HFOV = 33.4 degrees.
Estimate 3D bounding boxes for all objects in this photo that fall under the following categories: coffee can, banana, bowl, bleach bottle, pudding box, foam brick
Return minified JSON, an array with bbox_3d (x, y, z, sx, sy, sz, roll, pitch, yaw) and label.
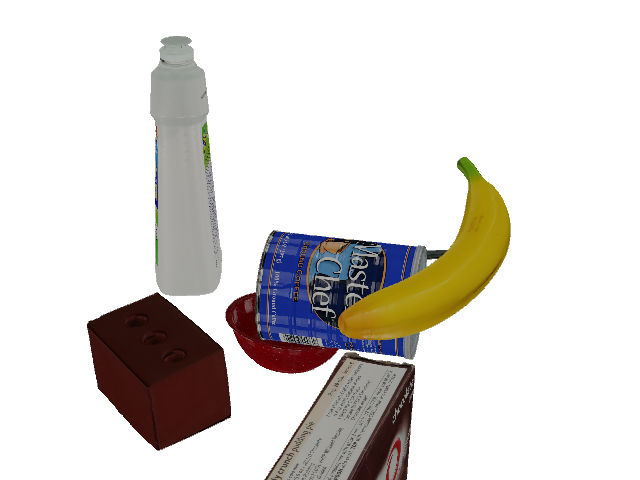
[{"bbox_3d":[0.021,0.049,0.971,0.140,0.103,0.102,6,1,10],"label":"coffee can"},{"bbox_3d":[0.087,0.016,0.752,0.070,0.037,0.197,25,48,18],"label":"banana"},{"bbox_3d":[-0.040,0.121,1.342,0.162,0.055,0.162,5,23,-2],"label":"bowl"},{"bbox_3d":[-0.133,-0.075,1.037,0.068,0.251,0.102,-2,28,-5],"label":"bleach bottle"},{"bbox_3d":[0.008,0.115,0.463,0.039,0.090,0.113,11,30,15],"label":"pudding box"},{"bbox_3d":[-0.097,0.078,0.641,0.052,0.051,0.078,-23,38,-32],"label":"foam brick"}]

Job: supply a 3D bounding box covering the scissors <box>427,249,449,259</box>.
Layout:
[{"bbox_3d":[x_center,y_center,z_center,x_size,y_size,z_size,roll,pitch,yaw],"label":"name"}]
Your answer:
[{"bbox_3d":[0.077,0.025,1.177,0.202,0.016,0.096,3,24,6],"label":"scissors"}]
